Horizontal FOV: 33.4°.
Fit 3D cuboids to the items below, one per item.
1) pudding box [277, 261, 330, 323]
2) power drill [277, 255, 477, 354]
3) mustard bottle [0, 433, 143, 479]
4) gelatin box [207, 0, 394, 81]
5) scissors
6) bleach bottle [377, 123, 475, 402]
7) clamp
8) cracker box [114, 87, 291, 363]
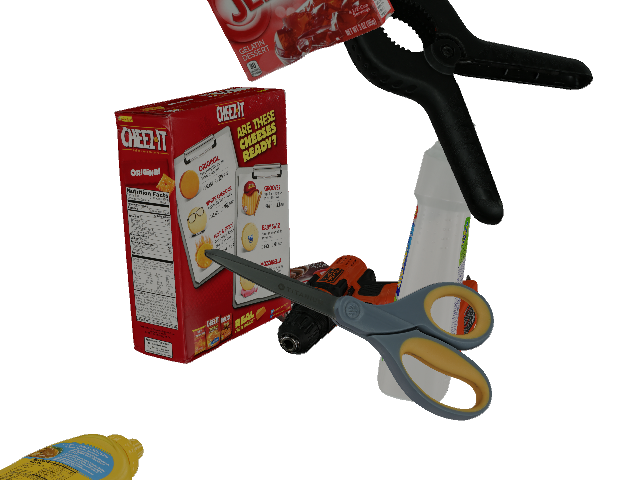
[{"bbox_3d":[-0.019,0.069,1.407,0.113,0.039,0.090,-14,27,-29],"label":"pudding box"},{"bbox_3d":[0.065,0.078,1.147,0.188,0.057,0.184,9,30,21],"label":"power drill"},{"bbox_3d":[-0.208,0.199,0.853,0.096,0.058,0.191,7,15,29],"label":"mustard bottle"},{"bbox_3d":[-0.016,-0.135,0.573,0.089,0.073,0.030,-18,21,28],"label":"gelatin box"},{"bbox_3d":[0.032,0.034,0.666,0.201,0.096,0.016,38,-31,-8],"label":"scissors"},{"bbox_3d":[0.103,0.014,0.956,0.068,0.251,0.102,10,19,7],"label":"bleach bottle"},{"bbox_3d":[0.084,-0.118,0.766,0.210,0.164,0.036,32,-29,-5],"label":"clamp"},{"bbox_3d":[-0.099,-0.020,0.946,0.072,0.214,0.163,7,18,32],"label":"cracker box"}]
